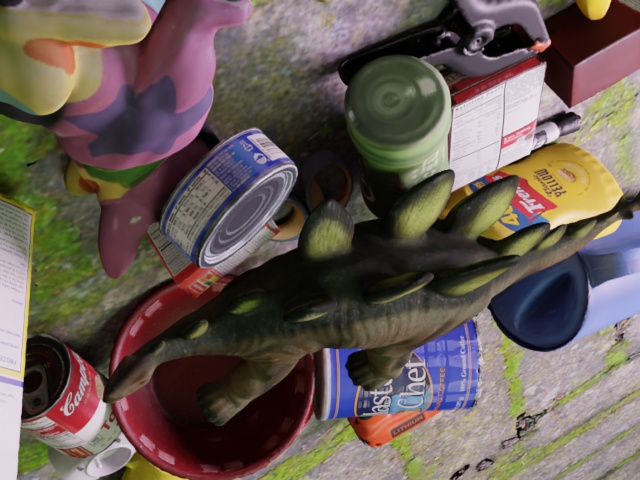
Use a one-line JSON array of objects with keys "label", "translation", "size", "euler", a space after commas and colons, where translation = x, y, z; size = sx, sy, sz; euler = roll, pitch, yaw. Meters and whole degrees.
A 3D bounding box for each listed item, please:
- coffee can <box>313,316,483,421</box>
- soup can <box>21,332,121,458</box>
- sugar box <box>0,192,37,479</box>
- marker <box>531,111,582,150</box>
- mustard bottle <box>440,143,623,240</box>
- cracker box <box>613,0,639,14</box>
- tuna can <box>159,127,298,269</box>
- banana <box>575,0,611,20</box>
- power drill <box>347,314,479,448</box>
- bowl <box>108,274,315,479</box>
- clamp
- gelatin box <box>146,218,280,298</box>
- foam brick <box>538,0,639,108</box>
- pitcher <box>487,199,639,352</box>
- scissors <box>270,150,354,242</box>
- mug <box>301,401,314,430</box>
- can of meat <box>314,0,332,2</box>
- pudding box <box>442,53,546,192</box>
[{"label": "coffee can", "translation": [0.063, 0.106, 0.956], "size": [0.140, 0.103, 0.103], "euler": [-3, 141, -8]}, {"label": "soup can", "translation": [-0.196, 0.119, 0.806], "size": [0.068, 0.068, 0.102], "euler": [-34, 149, -2]}, {"label": "sugar box", "translation": [-0.213, 0.053, 0.608], "size": [0.048, 0.176, 0.093], "euler": [-9, 159, 28]}, {"label": "marker", "translation": [0.178, -0.085, 0.929], "size": [0.121, 0.020, 0.020], "euler": [-23, 147, -18]}, {"label": "mustard bottle", "translation": [0.166, -0.025, 0.925], "size": [0.191, 0.096, 0.058], "euler": [-18, 145, -26]}, {"label": "cracker box", "translation": [0.252, -0.266, 0.677], "size": [0.164, 0.072, 0.213], "euler": [-44, 148, -13]}, {"label": "tuna can", "translation": [-0.053, -0.024, 0.634], "size": [0.086, 0.034, 0.086], "euler": [-44, 168, -12]}, {"label": "banana", "translation": [0.164, -0.205, 0.738], "size": [0.197, 0.037, 0.070], "euler": [6, 130, -49]}, {"label": "power drill", "translation": [0.086, 0.129, 1.098], "size": [0.184, 0.057, 0.187], "euler": [-25, 145, -9]}, {"label": "bowl", "translation": [-0.088, 0.108, 0.849], "size": [0.162, 0.162, 0.055], "euler": [-26, 179, -14]}, {"label": "clamp", "translation": [0.093, -0.144, 0.756], "size": [0.171, 0.039, 0.120], "euler": [8, 140, -45]}, {"label": "gelatin box", "translation": [-0.080, -0.019, 0.710], "size": [0.073, 0.089, 0.030], "euler": [-38, 152, 5]}, {"label": "foam brick", "translation": [0.214, -0.153, 0.841], "size": [0.078, 0.053, 0.051], "euler": [-29, 148, -7]}, {"label": "pitcher", "translation": [0.293, 0.022, 1.070], "size": [0.242, 0.149, 0.145], "euler": [-12, 130, -38]}, {"label": "scissors", "translation": [-0.006, 0.001, 0.877], "size": [0.096, 0.016, 0.202], "euler": [-25, 147, -13]}, {"label": "mug", "translation": [-0.062, 0.130, 0.934], "size": [0.093, 0.081, 0.117], "euler": [-37, 148, 4]}, {"label": "can of meat", "translation": [0.010, -0.193, 0.593], "size": [0.102, 0.057, 0.083], "euler": [-38, 151, 6]}, {"label": "pudding box", "translation": [0.129, -0.097, 0.850], "size": [0.090, 0.039, 0.113], "euler": [-25, 145, -14]}]
